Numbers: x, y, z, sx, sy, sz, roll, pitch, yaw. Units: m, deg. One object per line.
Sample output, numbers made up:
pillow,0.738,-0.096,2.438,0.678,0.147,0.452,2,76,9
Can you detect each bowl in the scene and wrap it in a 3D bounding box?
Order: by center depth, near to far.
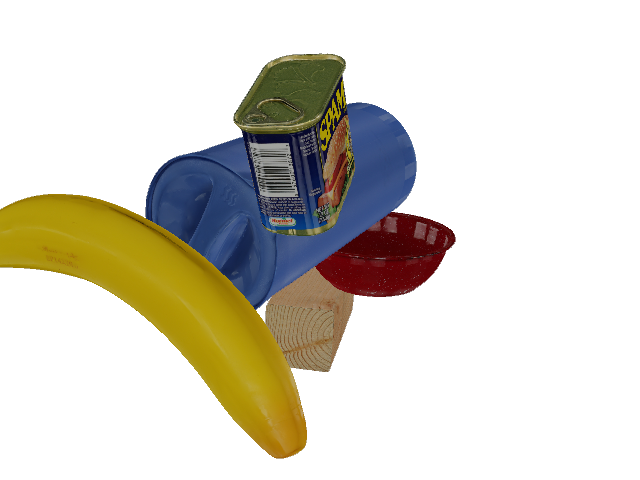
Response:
bowl,0.056,0.017,1.087,0.162,0.055,0.162,1,17,-1

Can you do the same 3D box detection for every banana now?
banana,-0.083,0.025,0.480,0.198,0.070,0.037,24,13,19

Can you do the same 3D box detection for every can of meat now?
can of meat,-0.013,-0.063,0.705,0.057,0.084,0.102,1,35,16

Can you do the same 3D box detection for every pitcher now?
pitcher,-0.029,-0.036,0.914,0.149,0.145,0.242,27,33,26

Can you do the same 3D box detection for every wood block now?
wood block,-0.011,0.093,1.475,0.091,0.090,0.206,6,20,8
